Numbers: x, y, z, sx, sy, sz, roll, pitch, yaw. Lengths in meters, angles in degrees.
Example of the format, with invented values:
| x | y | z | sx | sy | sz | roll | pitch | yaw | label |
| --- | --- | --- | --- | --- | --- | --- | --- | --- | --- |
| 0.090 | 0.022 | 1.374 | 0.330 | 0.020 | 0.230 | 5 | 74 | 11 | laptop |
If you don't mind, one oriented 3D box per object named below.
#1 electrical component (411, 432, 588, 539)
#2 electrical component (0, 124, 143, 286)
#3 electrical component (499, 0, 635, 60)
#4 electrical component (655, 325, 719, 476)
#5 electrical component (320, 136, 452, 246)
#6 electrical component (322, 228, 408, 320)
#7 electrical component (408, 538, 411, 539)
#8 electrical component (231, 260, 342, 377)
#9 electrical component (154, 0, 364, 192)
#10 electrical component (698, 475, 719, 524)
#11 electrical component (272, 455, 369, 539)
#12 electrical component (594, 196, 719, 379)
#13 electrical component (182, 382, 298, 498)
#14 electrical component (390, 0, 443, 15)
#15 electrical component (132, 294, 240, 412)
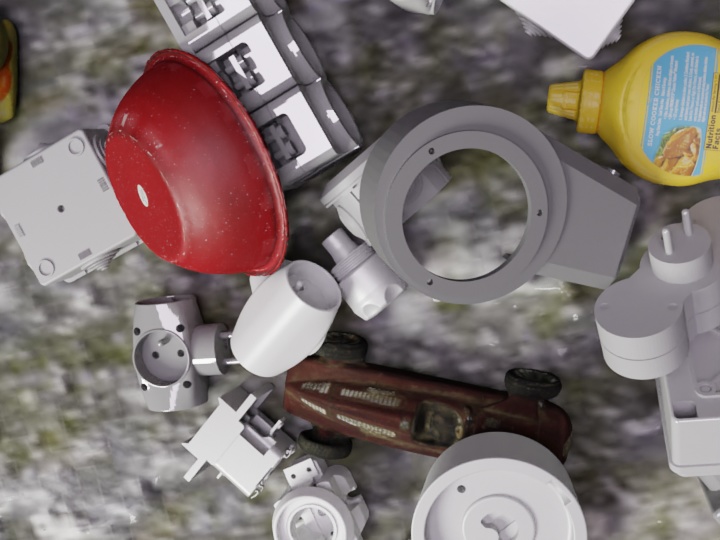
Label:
| x | y | z | sx | sy | sz | roll | pitch | yaw | label |
| --- | --- | --- | --- | --- | --- | --- | --- | --- | --- |
| 0.089 | 0.156 | 0.690 | 0.108 | 0.060 | 0.108 | 2 | 107 | 6 | electrical component |
| -0.203 | -0.045 | 0.766 | 0.100 | 0.048 | 0.099 | -27 | 92 | 12 | electrical component |
| 0.136 | -0.192 | 0.682 | 0.100 | 0.048 | 0.099 | 36 | 102 | 4 | electrical component |
| 0.240 | 0.067 | 0.664 | 0.109 | 0.108 | 0.056 | -6 | 130 | 11 | electrical component |
| 0.017 | -0.057 | 0.708 | 0.080 | 0.080 | 0.051 | -40 | 95 | 13 | electrical component |
| 0.000 | 0.000 | 0.737 | 0.043 | 0.043 | 0.062 | -40 | 87 | 13 | electrical component |
| 0.021 | 0.225 | 0.766 | 0.065 | 0.044 | 0.044 | -33 | 91 | 18 | electrical component |
| -0.054 | 0.020 | 0.741 | 0.044 | 0.079 | 0.077 | 15 | 133 | -33 | electrical component |
| -0.062 | -0.131 | 0.706 | 0.062 | 0.089 | 0.150 | -29 | 92 | 13 | electrical component |
| 0.239 | 0.129 | 0.689 | 0.047 | 0.083 | 0.075 | -41 | 89 | 13 | electrical component |
| -0.029 | 0.174 | 0.759 | 0.058 | 0.057 | 0.078 | -25 | 92 | 13 | electrical component |
| 0.197 | -0.003 | 0.654 | 0.138 | 0.052 | 0.073 | -40 | 132 | -21 | electrical component |
| -0.084 | 0.124 | 0.768 | 0.064 | 0.042 | 0.081 | 41 | 103 | 8 | electrical component |
| 0.038 | -0.206 | 0.684 | 0.044 | 0.077 | 0.079 | 18 | 101 | 8 | electrical component |
| -0.117 | 0.057 | 0.766 | 0.079 | 0.044 | 0.077 | -5 | 97 | 11 | electrical component |
